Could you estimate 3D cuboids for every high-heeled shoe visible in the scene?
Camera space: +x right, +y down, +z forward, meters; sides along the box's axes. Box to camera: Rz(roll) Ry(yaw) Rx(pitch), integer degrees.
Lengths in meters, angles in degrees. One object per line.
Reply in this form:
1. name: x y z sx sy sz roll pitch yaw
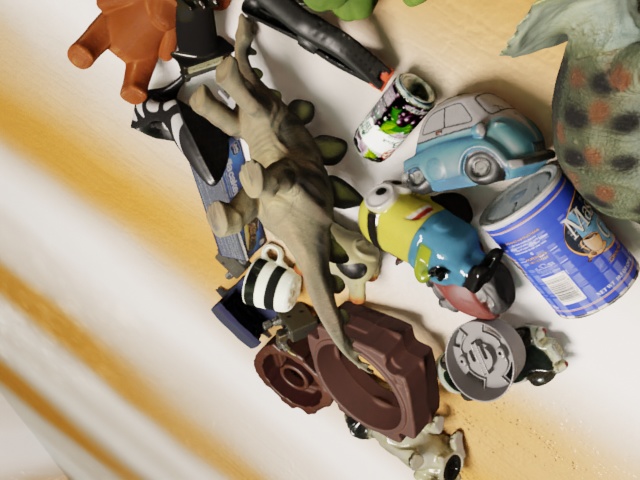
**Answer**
1. high-heeled shoe: -0.214 -0.138 0.765 0.145 0.249 0.086 -38 142 25

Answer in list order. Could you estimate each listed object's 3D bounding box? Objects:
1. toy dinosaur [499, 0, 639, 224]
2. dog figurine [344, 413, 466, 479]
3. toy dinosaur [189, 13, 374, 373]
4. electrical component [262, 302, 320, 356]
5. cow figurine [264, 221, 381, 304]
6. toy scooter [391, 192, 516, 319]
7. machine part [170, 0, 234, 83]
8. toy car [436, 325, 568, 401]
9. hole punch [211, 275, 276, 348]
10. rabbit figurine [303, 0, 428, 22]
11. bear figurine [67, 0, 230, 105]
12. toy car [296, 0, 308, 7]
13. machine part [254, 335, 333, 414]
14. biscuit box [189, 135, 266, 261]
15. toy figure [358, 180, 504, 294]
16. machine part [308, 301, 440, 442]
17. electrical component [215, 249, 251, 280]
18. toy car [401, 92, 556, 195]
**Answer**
1. toy dinosaur: 0.286 -0.104 0.499 0.192 0.131 0.404 10 133 44
2. dog figurine: 0.147 0.359 0.965 0.191 0.121 0.172 5 128 52
3. toy dinosaur: -0.034 -0.061 0.657 0.105 0.198 0.471 -21 77 42
4. electrical component: -0.038 0.152 0.925 0.078 0.102 0.045 35 140 45
5. cow figurine: -0.002 -0.002 0.788 0.195 0.085 0.127 27 140 18
6. toy scooter: 0.163 0.031 0.707 0.135 0.075 0.183 -21 105 42
7. machine part: -0.151 -0.257 0.678 0.138 0.084 0.039 102 146 -69
8. toy car: 0.252 0.176 0.770 0.202 0.056 0.073 -32 95 43
9. hole punch: -0.145 0.144 0.996 0.142 0.092 0.116 42 139 -5
10. rabbit figurine: 0.037 -0.275 0.492 0.121 0.170 0.158 10 128 27
11. bear figurine: -0.220 -0.280 0.702 0.196 0.132 0.120 -8 147 42
12. toy car: -0.069 -0.328 0.578 0.053 0.089 0.202 -41 97 7
13. machine part: -0.042 0.251 1.027 0.180 0.056 0.179 19 132 23
14. biscuit box: -0.145 -0.067 0.853 0.063 0.059 0.202 10 127 31
15. toy figure: 0.118 -0.002 0.624 0.180 0.082 0.089 39 121 30
16. machine part: 0.083 0.211 0.862 0.201 0.087 0.201 16 133 40
17. electrical component: -0.159 0.036 0.966 0.063 0.021 0.094 44 136 -1
18. toy car: 0.166 -0.109 0.591 0.162 0.109 0.102 -3 98 49
